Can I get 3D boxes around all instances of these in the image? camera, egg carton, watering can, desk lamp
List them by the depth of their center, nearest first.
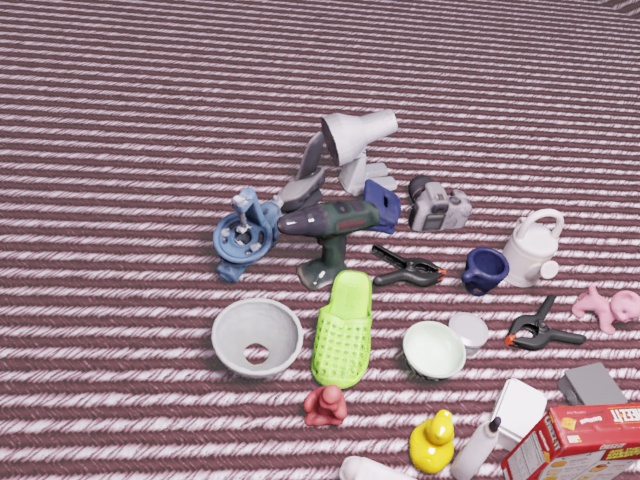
[{"bbox_3d":[0.093,0.410,0.896,0.150,0.069,0.107,20,47,8],"label":"egg carton"},{"bbox_3d":[0.469,0.013,1.248,0.101,0.194,0.172,-15,52,-22],"label":"watering can"},{"bbox_3d":[0.097,-0.217,1.384,0.203,0.213,0.117,-10,50,-19],"label":"desk lamp"},{"bbox_3d":[0.279,-0.101,1.385,0.143,0.101,0.136,-4,48,-13],"label":"camera"}]

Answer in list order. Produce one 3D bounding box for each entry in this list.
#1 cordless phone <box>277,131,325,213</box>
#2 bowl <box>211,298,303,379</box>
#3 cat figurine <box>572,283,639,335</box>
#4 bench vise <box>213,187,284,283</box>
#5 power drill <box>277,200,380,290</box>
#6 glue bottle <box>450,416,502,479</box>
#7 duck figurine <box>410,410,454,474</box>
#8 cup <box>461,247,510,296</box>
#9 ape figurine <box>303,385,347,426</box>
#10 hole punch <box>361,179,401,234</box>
[{"bbox_3d":[-0.043,-0.153,1.319,0.094,0.185,0.148,23,48,12],"label":"cordless phone"},{"bbox_3d":[-0.116,0.193,1.059,0.167,0.075,0.167,5,47,-5],"label":"bowl"},{"bbox_3d":[0.622,0.135,1.214,0.127,0.118,0.067,31,50,18],"label":"cat figurine"},{"bbox_3d":[-0.148,-0.044,1.175,0.121,0.220,0.207,12,46,2],"label":"bench vise"},{"bbox_3d":[0.011,0.004,1.165,0.230,0.208,0.075,-19,53,-25],"label":"power drill"},{"bbox_3d":[0.262,0.330,0.930,0.037,0.173,0.078,31,50,19],"label":"glue bottle"},{"bbox_3d":[0.197,0.337,0.972,0.077,0.086,0.105,24,48,12],"label":"duck figurine"},{"bbox_3d":[0.339,0.082,1.230,0.118,0.095,0.091,-24,55,-28],"label":"cup"},{"bbox_3d":[0.014,0.280,0.989,0.077,0.092,0.076,33,50,20],"label":"ape figurine"},{"bbox_3d":[0.143,-0.082,1.350,0.101,0.091,0.108,8,46,-2],"label":"hole punch"}]
